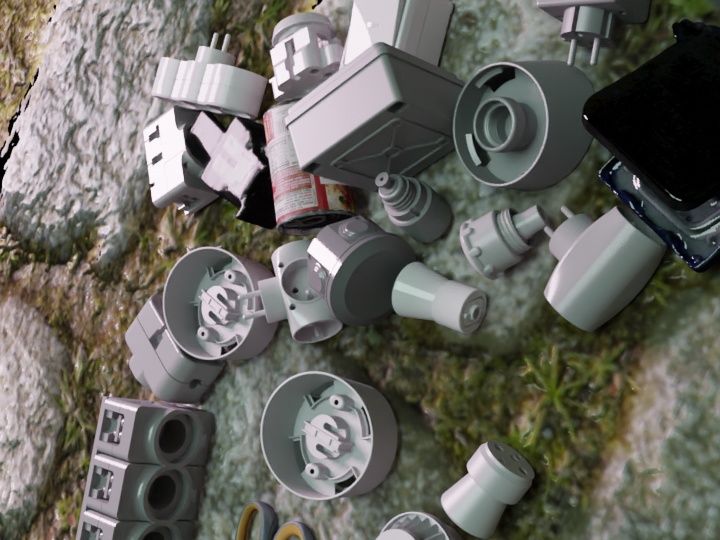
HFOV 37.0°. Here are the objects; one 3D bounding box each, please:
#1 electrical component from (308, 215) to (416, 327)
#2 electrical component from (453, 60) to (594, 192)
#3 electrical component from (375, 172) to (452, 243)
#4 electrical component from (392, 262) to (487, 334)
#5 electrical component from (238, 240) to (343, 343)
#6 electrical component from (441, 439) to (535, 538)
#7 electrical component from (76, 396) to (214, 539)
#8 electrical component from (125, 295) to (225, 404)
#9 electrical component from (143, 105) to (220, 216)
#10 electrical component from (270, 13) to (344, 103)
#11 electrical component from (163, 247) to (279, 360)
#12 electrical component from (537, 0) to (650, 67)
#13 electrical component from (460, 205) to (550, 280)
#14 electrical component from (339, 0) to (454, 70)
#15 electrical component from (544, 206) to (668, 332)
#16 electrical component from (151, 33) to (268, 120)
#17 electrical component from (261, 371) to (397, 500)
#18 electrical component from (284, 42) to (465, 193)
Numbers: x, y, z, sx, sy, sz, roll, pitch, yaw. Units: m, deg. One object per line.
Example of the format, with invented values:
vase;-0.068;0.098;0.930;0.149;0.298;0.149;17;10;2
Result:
electrical component;0.000;0.000;0.850;0.051;0.080;0.080;41;108;45
electrical component;0.119;-0.107;0.794;0.099;0.064;0.099;5;96;47
electrical component;0.038;-0.052;0.832;0.040;0.078;0.040;-19;55;29
electrical component;0.062;0.023;0.815;0.065;0.044;0.044;20;94;38
electrical component;-0.062;0.022;0.906;0.079;0.044;0.077;-14;64;-6
electrical component;0.090;0.153;0.757;0.055;0.045;0.045;-56;50;17
electrical component;-0.192;0.195;0.968;0.062;0.089;0.150;6;85;42
electrical component;-0.176;0.077;1.005;0.059;0.054;0.095;-52;51;20
electrical component;-0.169;-0.108;1.043;0.056;0.050;0.089;-28;63;35
electrical component;-0.046;-0.188;0.948;0.078;0.058;0.057;-25;68;36
electrical component;-0.121;0.032;0.959;0.099;0.064;0.099;-11;74;40
electrical component;0.164;-0.182;0.765;0.066;0.047;0.076;8;86;42
electrical component;0.107;-0.025;0.784;0.062;0.048;0.048;-31;61;25
electrical component;0.025;-0.184;0.880;0.062;0.061;0.096;14;90;43
electrical component;0.156;-0.012;0.736;0.077;0.043;0.079;-53;51;20
electrical component;-0.142;-0.192;1.037;0.138;0.052;0.073;16;91;43
electrical component;-0.022;0.131;0.849;0.099;0.064;0.099;-11;73;40
electrical component;0.017;-0.115;0.840;0.109;0.109;0.056;-32;64;33
